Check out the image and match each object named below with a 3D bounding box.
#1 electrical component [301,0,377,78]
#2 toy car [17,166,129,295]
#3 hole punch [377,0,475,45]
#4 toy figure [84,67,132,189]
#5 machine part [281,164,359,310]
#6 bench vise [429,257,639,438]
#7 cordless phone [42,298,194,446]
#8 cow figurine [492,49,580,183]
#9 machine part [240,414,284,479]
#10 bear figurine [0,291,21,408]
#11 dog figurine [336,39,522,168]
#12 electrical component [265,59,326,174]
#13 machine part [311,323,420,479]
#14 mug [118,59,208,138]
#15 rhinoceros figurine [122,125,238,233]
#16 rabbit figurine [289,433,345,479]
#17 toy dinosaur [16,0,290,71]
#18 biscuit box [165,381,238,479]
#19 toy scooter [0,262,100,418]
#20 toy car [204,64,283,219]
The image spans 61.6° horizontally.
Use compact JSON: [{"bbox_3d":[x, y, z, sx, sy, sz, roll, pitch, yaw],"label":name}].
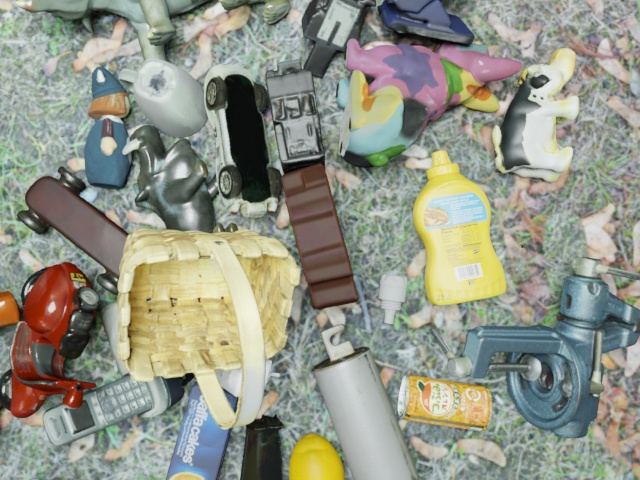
[{"bbox_3d":[0.015,-0.273,0.693,0.075,0.119,0.048,12,45,-18],"label":"electrical component"},{"bbox_3d":[-0.290,-0.010,0.686,0.202,0.053,0.089,35,78,7],"label":"toy car"},{"bbox_3d":[0.135,-0.301,0.657,0.116,0.142,0.092,5,128,-4],"label":"hole punch"},{"bbox_3d":[-0.273,-0.144,0.692,0.064,0.057,0.154,-2,85,36],"label":"toy figure"},{"bbox_3d":[-0.001,-0.002,0.627,0.056,0.179,0.179,-14,86,0],"label":"machine part"},{"bbox_3d":[0.260,0.125,0.626,0.240,0.129,0.223,4,107,-19],"label":"bench vise"},{"bbox_3d":[-0.264,0.161,0.660,0.184,0.088,0.146,-24,86,3],"label":"cordless phone"},{"bbox_3d":[0.274,-0.164,0.689,0.098,0.068,0.167,7,85,7],"label":"cow figurine"},{"bbox_3d":[-0.075,0.289,0.669,0.084,0.039,0.138,6,87,6],"label":"machine part"},{"bbox_3d":[-0.424,0.164,0.655,0.132,0.120,0.195,-30,118,-42],"label":"bear figurine"},{"bbox_3d":[0.134,-0.173,0.661,0.219,0.108,0.191,0,60,-4],"label":"dog figurine"},{"bbox_3d":[-0.030,-0.148,0.664,0.058,0.115,0.134,-9,87,-2],"label":"electrical component"},{"bbox_3d":[0.054,0.222,0.653,0.079,0.079,0.243,-22,87,-1],"label":"machine part"},{"bbox_3d":[-0.199,-0.188,0.672,0.109,0.107,0.081,29,85,0],"label":"mug"},{"bbox_3d":[-0.179,-0.057,0.682,0.112,0.073,0.190,-23,90,12],"label":"rhinoceros figurine"},{"bbox_3d":[0.009,0.314,0.619,0.122,0.173,0.162,-16,130,0],"label":"rabbit figurine"},{"bbox_3d":[-0.172,-0.345,0.685,0.405,0.131,0.192,-25,86,-8],"label":"toy dinosaur"},{"bbox_3d":[-0.150,0.274,0.658,0.059,0.063,0.202,14,86,0],"label":"biscuit box"},{"bbox_3d":[-0.295,0.120,0.607,0.135,0.075,0.183,11,82,38],"label":"toy scooter"},{"bbox_3d":[-0.099,-0.124,0.678,0.073,0.056,0.201,-4,79,-36],"label":"toy car"}]
